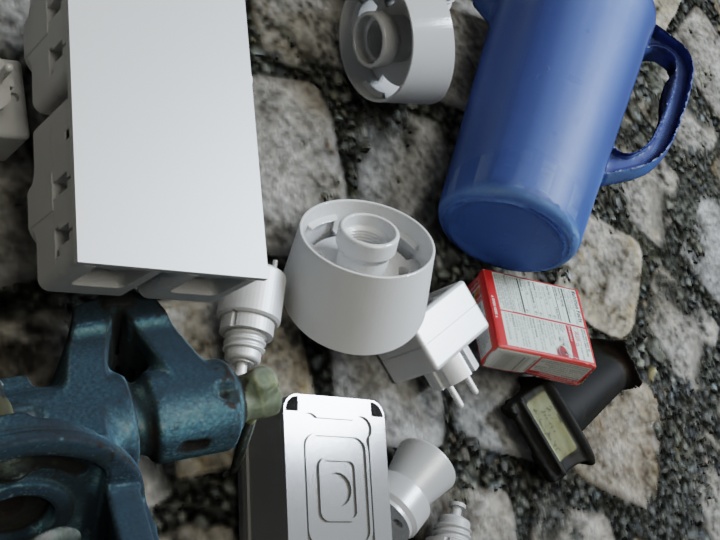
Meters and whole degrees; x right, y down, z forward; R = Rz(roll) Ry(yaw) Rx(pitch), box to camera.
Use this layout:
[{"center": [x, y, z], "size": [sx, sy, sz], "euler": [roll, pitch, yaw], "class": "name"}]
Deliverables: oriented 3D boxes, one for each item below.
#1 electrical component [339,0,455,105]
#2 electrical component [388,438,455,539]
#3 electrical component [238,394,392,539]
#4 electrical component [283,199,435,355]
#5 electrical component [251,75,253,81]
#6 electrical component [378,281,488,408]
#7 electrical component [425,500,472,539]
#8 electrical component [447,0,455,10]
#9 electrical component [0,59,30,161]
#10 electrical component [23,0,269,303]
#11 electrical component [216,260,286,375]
[{"center": [0.031, -0.169, 0.786], "size": [0.064, 0.099, 0.099], "euler": [-12, 81, -34], "class": "electrical component"}, {"center": [0.030, 0.144, 0.702], "size": [0.045, 0.045, 0.055], "euler": [54, 50, -10], "class": "electrical component"}, {"center": [-0.029, 0.136, 0.649], "size": [0.078, 0.057, 0.113], "euler": [10, 68, -36], "class": "electrical component"}, {"center": [0.000, 0.000, 0.706], "size": [0.099, 0.064, 0.099], "euler": [9, 34, -6], "class": "electrical component"}, {"center": [-0.128, -0.095, 0.655], "size": [0.078, 0.057, 0.113], "euler": [40, 53, -21], "class": "electrical component"}, {"center": [0.058, 0.059, 0.753], "size": [0.066, 0.047, 0.076], "euler": [-35, 97, -41], "class": "electrical component"}, {"center": [0.057, 0.191, 0.709], "size": [0.040, 0.040, 0.078], "euler": [31, 57, -27], "class": "electrical component"}, {"center": [0.056, -0.220, 0.845], "size": [0.048, 0.062, 0.048], "euler": [14, 66, -34], "class": "electrical component"}, {"center": [-0.210, -0.094, 0.575], "size": [0.066, 0.077, 0.047], "euler": [0, 75, -39], "class": "electrical component"}, {"center": [-0.117, -0.080, 0.577], "size": [0.105, 0.060, 0.186], "euler": [6, 71, -37], "class": "electrical component"}, {"center": [-0.069, 0.031, 0.667], "size": [0.040, 0.040, 0.078], "euler": [22, 61, -31], "class": "electrical component"}]
